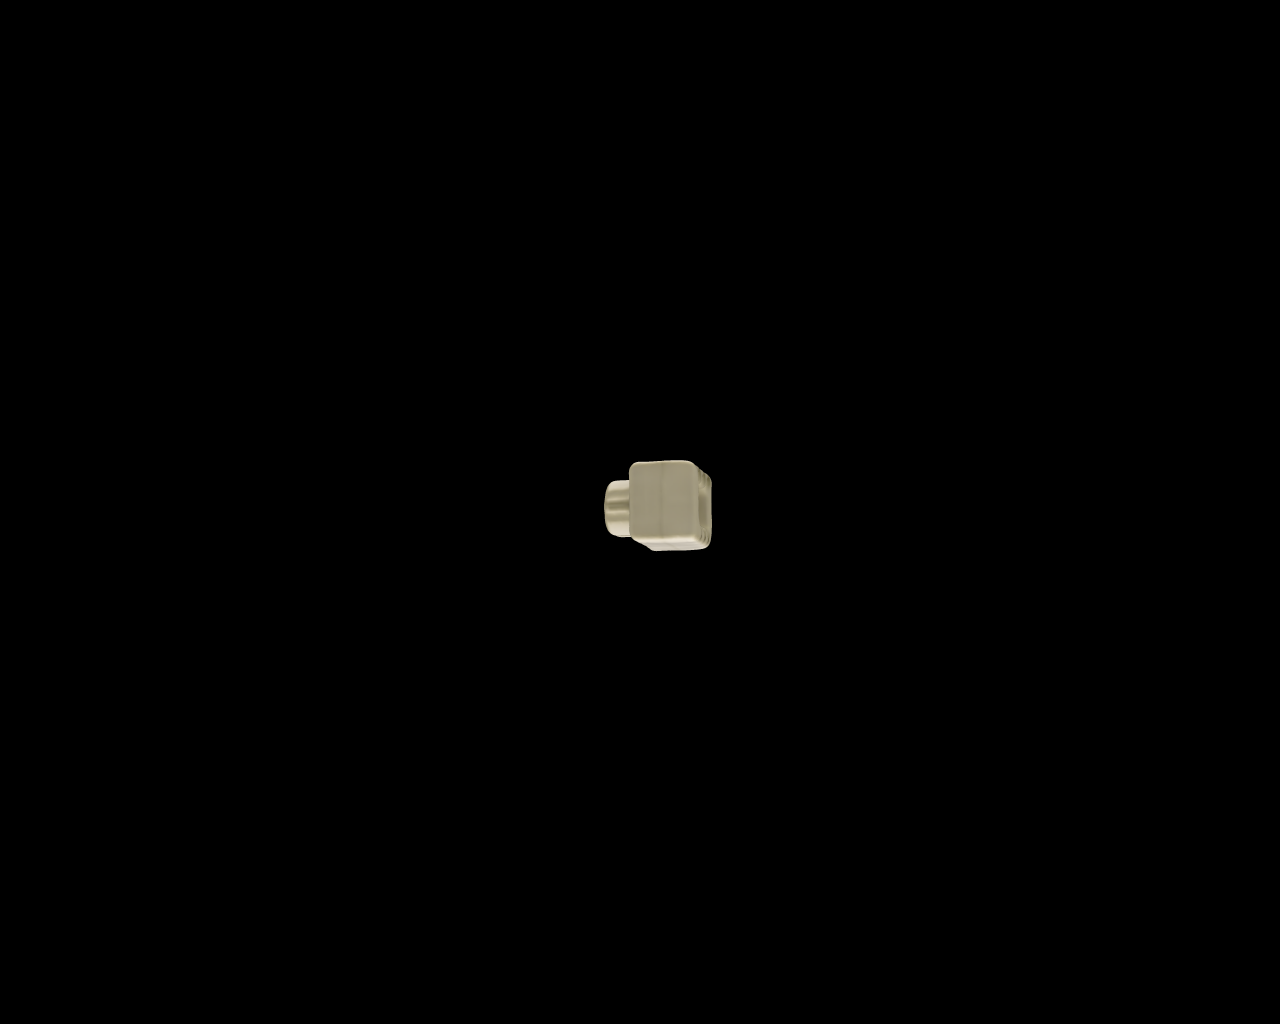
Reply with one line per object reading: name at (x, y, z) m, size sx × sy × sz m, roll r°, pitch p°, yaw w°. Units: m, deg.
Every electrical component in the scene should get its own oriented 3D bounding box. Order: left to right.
electrical component at (0.001, -0.003, 0.650) m, size 0.077 × 0.047 × 0.065 m, roll -1°, pitch -7°, yaw 11°
